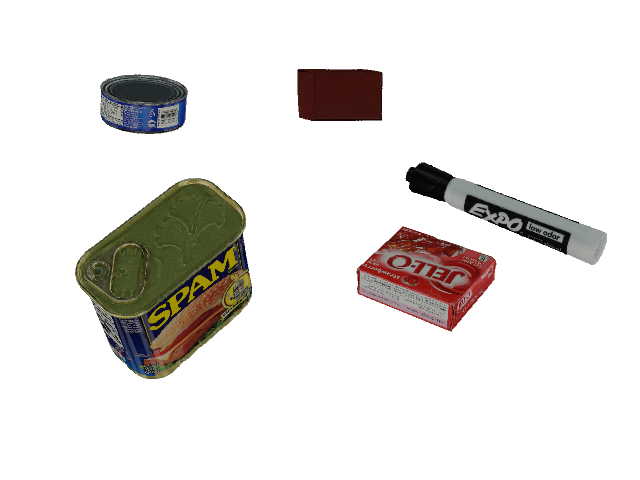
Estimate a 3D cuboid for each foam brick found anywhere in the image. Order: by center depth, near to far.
[{"bbox_3d":[0.020,-0.151,1.110,0.078,0.051,0.053,-3,13,-18],"label":"foam brick"}]

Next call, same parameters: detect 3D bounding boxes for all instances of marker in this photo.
[{"bbox_3d":[0.101,-0.017,0.600,0.121,0.020,0.020,25,12,28],"label":"marker"}]

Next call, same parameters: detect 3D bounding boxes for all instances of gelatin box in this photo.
[{"bbox_3d":[0.085,0.028,0.858,0.089,0.030,0.073,20,40,28],"label":"gelatin box"}]

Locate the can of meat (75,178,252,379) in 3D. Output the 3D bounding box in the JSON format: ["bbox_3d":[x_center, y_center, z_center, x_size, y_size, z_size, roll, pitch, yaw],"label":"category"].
[{"bbox_3d":[-0.090,0.026,0.650,0.057,0.102,0.084,39,-25,25],"label":"can of meat"}]

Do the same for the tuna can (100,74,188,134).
[{"bbox_3d":[-0.176,-0.136,1.063,0.086,0.034,0.086,5,26,-3],"label":"tuna can"}]
